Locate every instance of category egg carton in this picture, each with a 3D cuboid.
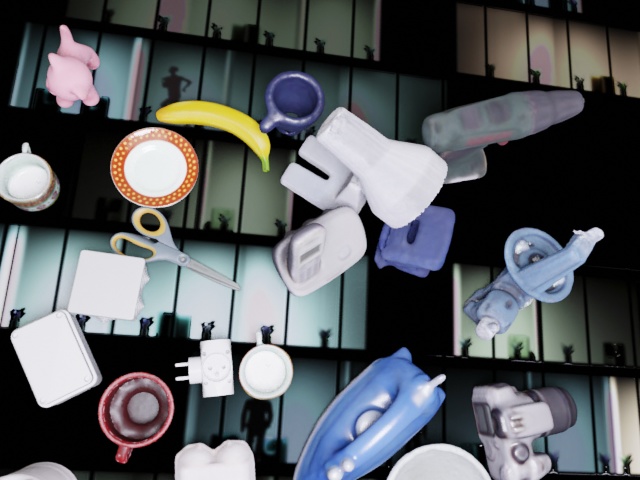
[{"bbox_3d":[-0.138,0.346,0.761,0.107,0.069,0.150,-2,76,-10],"label":"egg carton"}]

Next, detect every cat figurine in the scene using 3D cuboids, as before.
[{"bbox_3d":[-0.369,-0.252,0.845,0.067,0.117,0.128,-6,77,-11],"label":"cat figurine"}]

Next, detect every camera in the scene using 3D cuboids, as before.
[{"bbox_3d":[0.312,0.275,0.842,0.137,0.100,0.143,-8,78,-12],"label":"camera"}]

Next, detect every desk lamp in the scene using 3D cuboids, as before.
[{"bbox_3d":[0.057,-0.099,0.832,0.203,0.213,0.118,31,73,-1],"label":"desk lamp"}]

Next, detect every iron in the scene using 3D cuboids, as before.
[{"bbox_3d":[0.068,0.264,0.780,0.259,0.141,0.118,-40,86,-16],"label":"iron"}]

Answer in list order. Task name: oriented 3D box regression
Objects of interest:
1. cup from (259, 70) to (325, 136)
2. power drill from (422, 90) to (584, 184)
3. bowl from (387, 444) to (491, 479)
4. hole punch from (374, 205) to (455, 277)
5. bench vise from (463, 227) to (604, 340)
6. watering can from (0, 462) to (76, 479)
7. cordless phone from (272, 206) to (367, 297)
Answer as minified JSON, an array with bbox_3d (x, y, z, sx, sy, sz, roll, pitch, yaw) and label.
[{"bbox_3d":[-0.052,-0.195,0.898,0.091,0.095,0.118,43,73,3],"label":"cup"},{"bbox_3d":[0.255,-0.161,0.885,0.230,0.208,0.075,-11,78,-12],"label":"power drill"},{"bbox_3d":[0.158,0.371,0.804,0.167,0.074,0.167,2,76,-9],"label":"bowl"},{"bbox_3d":[0.145,-0.003,0.887,0.101,0.091,0.109,19,74,-5],"label":"hole punch"},{"bbox_3d":[0.317,0.064,0.833,0.121,0.219,0.207,26,73,-2],"label":"bench vise"},{"bbox_3d":[-0.344,0.325,0.665,0.173,0.194,0.101,11,74,-7],"label":"watering can"},{"bbox_3d":[0.007,0.003,0.812,0.148,0.185,0.094,-35,84,-16],"label":"cordless phone"}]
